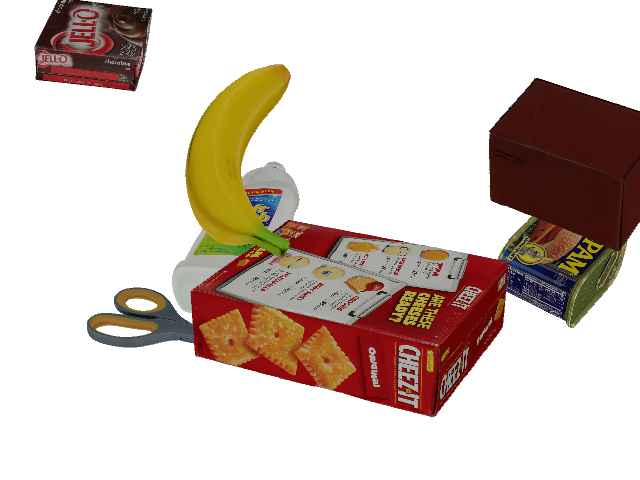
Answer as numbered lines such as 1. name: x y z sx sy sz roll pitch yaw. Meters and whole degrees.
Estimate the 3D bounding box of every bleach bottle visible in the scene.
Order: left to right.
1. bleach bottle: -0.086 -0.015 1.215 0.102 0.068 0.250 3 35 9

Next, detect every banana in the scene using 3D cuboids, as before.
1. banana: -0.057 -0.060 0.734 0.069 0.198 0.037 11 -45 -12

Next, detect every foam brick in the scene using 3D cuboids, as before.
1. foam brick: 0.134 -0.041 0.558 0.078 0.053 0.051 26 56 30

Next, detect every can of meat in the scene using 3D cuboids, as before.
1. can of meat: 0.220 0.021 0.986 0.084 0.057 0.101 27 47 29

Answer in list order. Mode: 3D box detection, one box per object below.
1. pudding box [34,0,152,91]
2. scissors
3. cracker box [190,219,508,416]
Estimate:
1. pudding box: -0.205 -0.180 0.974 0.090 0.039 0.113 7 33 -5
2. scissors: -0.124 0.080 1.039 0.201 0.016 0.096 3 32 -3
3. cracker box: 0.026 0.058 0.879 0.214 0.072 0.164 12 27 25
